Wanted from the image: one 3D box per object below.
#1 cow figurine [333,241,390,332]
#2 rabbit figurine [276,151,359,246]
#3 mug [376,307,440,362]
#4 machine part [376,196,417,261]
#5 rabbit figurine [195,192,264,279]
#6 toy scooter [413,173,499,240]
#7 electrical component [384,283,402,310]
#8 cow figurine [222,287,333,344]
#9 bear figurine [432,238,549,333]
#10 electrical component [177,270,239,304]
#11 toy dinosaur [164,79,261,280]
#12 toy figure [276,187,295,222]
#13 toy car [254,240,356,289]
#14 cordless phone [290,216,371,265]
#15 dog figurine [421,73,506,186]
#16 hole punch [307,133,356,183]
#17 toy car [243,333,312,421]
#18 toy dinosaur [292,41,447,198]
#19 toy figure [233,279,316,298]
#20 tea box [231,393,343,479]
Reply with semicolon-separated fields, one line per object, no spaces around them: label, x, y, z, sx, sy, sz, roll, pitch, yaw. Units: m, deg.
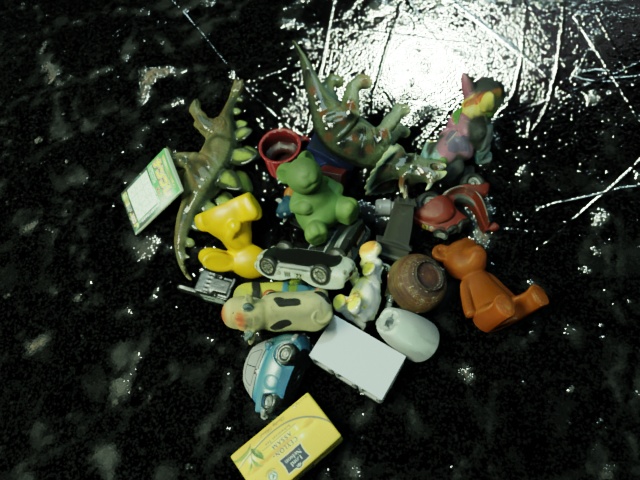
cow figurine;0.096;0.087;1.039;0.068;0.098;0.167;-5;50;42
rabbit figurine;-0.012;-0.102;1.018;0.121;0.170;0.159;-29;55;-2
mug;0.146;0.160;0.974;0.110;0.107;0.081;19;76;50
machine part;0.156;-0.020;1.072;0.084;0.039;0.138;23;113;22
rabbit figurine;-0.166;0.006;1.079;0.162;0.122;0.173;-30;103;-14
toy scooter;0.285;-0.054;1.093;0.184;0.075;0.135;-25;65;-11
electrical component;0.161;0.102;1.032;0.078;0.045;0.102;17;63;-11
cow figurine;-0.073;0.129;0.939;0.195;0.127;0.085;-1;94;-6
bear figurine;0.307;0.067;1.003;0.120;0.132;0.196;-8;65;-25
electrical component;-0.220;0.096;1.077;0.119;0.074;0.048;13;67;16
toy dinosaur;-0.248;-0.149;1.187;0.199;0.105;0.471;19;78;11
toy figure;-0.048;-0.100;1.141;0.058;0.064;0.154;-23;29;40
toy car;-0.031;0.047;1.007;0.202;0.056;0.073;7;33;30
cordless phone;-0.002;-0.002;1.107;0.184;0.088;0.146;20;65;27
dog figurine;0.293;-0.230;1.099;0.191;0.219;0.109;-35;62;-11
hole punch;0.035;-0.207;1.192;0.116;0.092;0.142;19;64;11
toy car;-0.086;0.239;0.977;0.103;0.109;0.161;16;76;23
toy dinosaur;0.069;-0.227;1.114;0.405;0.131;0.192;31;73;-3
toy figure;-0.078;0.113;1.041;0.180;0.089;0.082;0;61;6
tea box;-0.055;0.359;0.928;0.169;0.068;0.098;-38;65;-13
